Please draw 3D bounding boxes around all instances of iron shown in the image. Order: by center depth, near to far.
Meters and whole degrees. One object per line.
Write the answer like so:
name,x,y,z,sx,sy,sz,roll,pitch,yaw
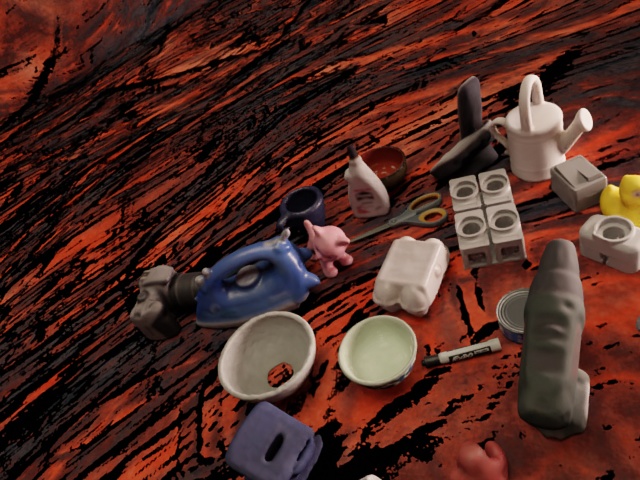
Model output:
iron,-0.138,0.071,1.054,0.258,0.142,0.118,-22,41,3

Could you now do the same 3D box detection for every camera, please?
camera,-0.285,0.108,1.119,0.136,0.101,0.143,-8,44,19

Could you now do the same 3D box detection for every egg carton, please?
egg carton,0.157,0.059,0.976,0.107,0.070,0.150,5,49,30

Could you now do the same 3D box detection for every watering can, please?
watering can,0.399,-0.212,1.046,0.172,0.194,0.101,-8,44,19

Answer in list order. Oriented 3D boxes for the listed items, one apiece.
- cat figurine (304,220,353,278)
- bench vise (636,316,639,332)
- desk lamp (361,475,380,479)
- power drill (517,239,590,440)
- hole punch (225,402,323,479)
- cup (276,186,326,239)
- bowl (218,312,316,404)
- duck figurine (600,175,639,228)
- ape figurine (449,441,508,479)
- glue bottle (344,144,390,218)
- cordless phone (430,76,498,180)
cat figurine,0.010,0.004,1.070,0.067,0.118,0.127,-36,42,-12
bench vise,0.487,0.104,0.654,0.207,0.220,0.121,-10,43,17
desk lamp,0.029,0.346,0.630,0.203,0.214,0.117,-26,41,-1
power drill,0.293,0.144,0.716,0.075,0.209,0.230,1,48,27
hole punch,-0.063,0.300,0.818,0.100,0.091,0.109,10,52,34
cup,-0.033,-0.039,1.153,0.091,0.095,0.118,23,60,41
bowl,-0.076,0.203,0.937,0.167,0.075,0.167,-14,42,13
duck figurine,0.504,-0.069,0.928,0.077,0.086,0.104,-33,42,-9
ape figurine,0.195,0.281,0.710,0.077,0.092,0.076,-20,41,6
glue bottle,0.082,-0.116,1.117,0.078,0.173,0.037,-9,44,18
cordless phone,0.271,-0.213,1.117,0.148,0.185,0.093,-44,44,-20
